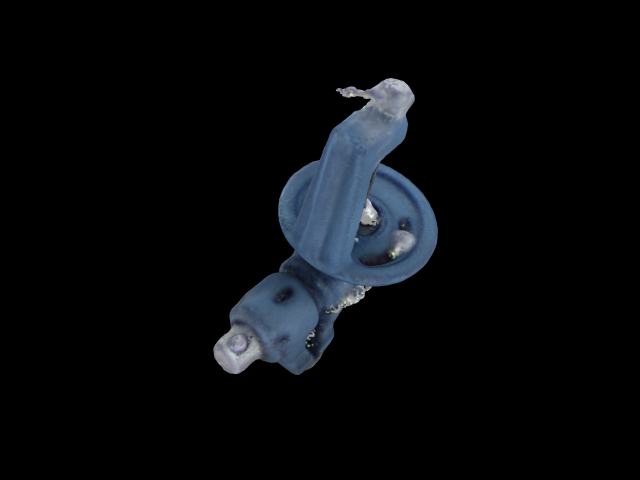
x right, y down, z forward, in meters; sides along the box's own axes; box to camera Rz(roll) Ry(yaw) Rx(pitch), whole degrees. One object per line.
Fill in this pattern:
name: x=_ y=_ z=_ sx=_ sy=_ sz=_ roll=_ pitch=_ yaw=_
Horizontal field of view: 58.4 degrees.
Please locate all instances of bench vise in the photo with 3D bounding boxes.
bench vise: x=0.015 y=0.006 z=0.398 sx=0.121 sy=0.220 sz=0.207 roll=21 pitch=67 yaw=10
